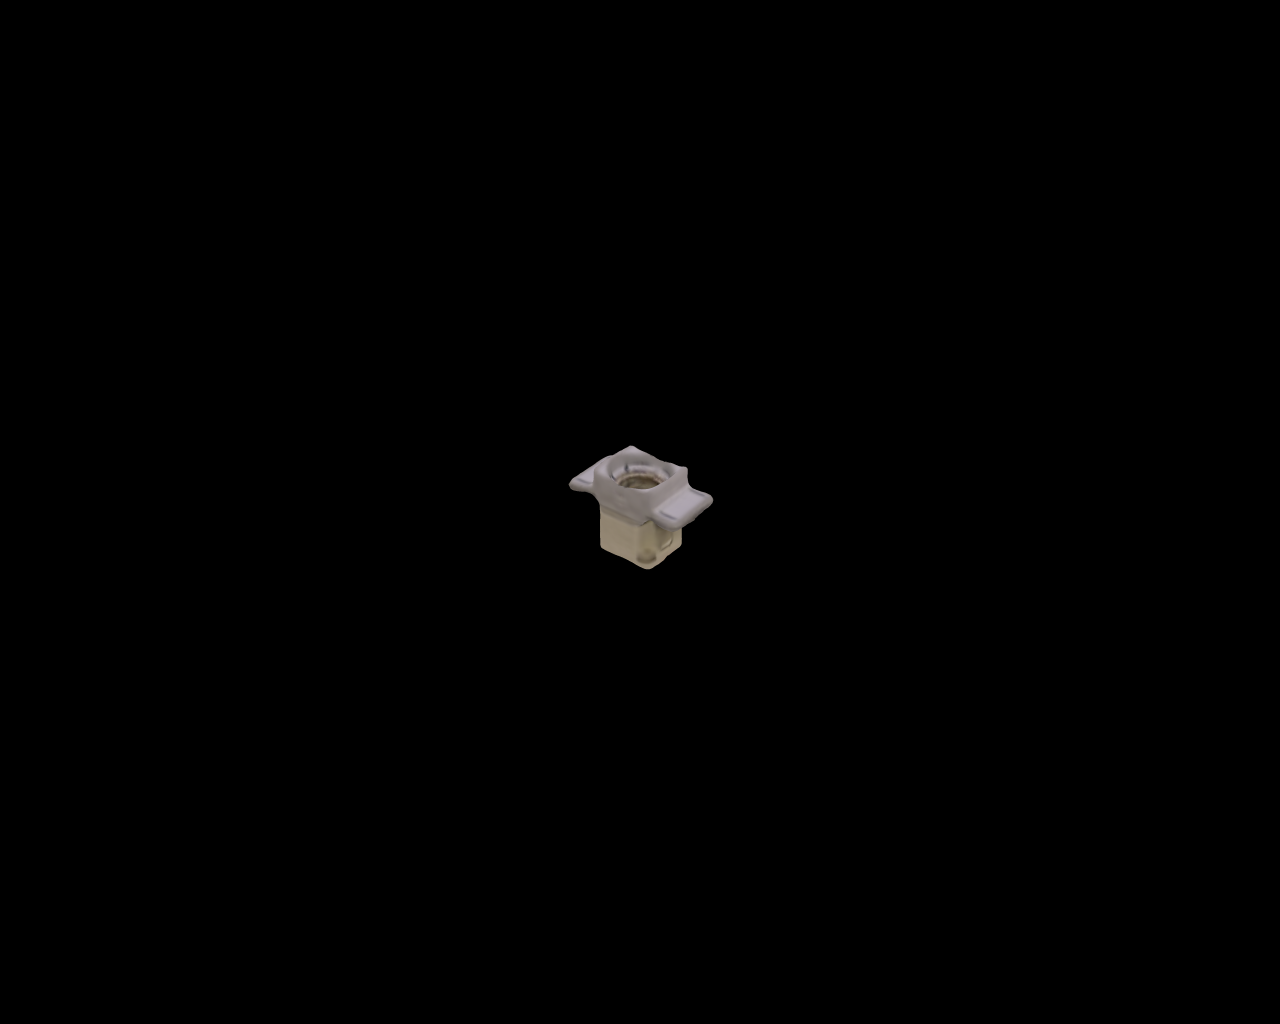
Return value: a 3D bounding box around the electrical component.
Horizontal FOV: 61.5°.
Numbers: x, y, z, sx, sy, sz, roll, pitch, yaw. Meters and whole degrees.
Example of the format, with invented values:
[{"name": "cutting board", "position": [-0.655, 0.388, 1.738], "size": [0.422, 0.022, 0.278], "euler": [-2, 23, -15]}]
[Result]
[{"name": "electrical component", "position": [0.001, -0.003, 0.650], "size": [0.081, 0.063, 0.042], "euler": [24, 41, 31]}]
